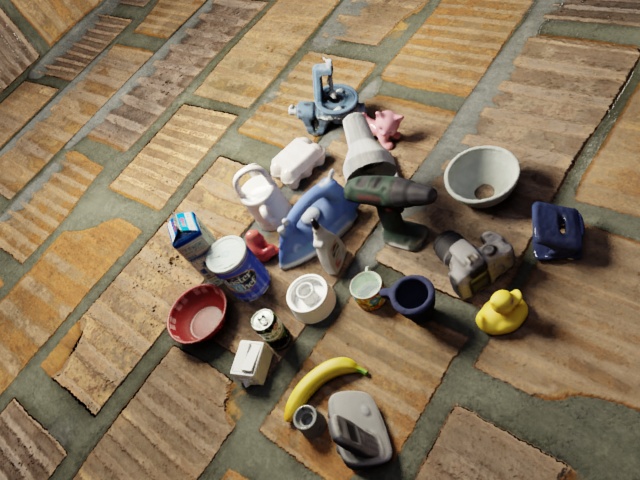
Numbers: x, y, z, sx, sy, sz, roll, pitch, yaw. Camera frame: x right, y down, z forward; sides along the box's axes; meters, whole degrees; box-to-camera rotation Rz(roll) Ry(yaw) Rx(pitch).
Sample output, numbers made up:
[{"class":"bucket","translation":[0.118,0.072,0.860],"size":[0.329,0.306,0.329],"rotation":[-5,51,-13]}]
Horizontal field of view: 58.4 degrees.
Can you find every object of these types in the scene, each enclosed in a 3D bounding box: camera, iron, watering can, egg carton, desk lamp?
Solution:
[{"class":"camera","translation":[0.310,0.026,1.196],"size":[0.143,0.101,0.136],"rotation":[-35,49,-3]},{"class":"iron","translation":[-0.026,-0.052,1.377],"size":[0.258,0.142,0.118],"rotation":[-44,50,-11]},{"class":"watering can","translation":[-0.156,-0.121,1.453],"size":[0.101,0.195,0.172],"rotation":[-41,50,-8]},{"class":"egg carton","translation":[-0.060,-0.212,1.559],"size":[0.150,0.070,0.107],"rotation":[-45,50,-11]},{"class":"desk lamp","translation":[0.116,-0.187,1.365],"size":[0.118,0.214,0.203],"rotation":[-19,50,10]}]

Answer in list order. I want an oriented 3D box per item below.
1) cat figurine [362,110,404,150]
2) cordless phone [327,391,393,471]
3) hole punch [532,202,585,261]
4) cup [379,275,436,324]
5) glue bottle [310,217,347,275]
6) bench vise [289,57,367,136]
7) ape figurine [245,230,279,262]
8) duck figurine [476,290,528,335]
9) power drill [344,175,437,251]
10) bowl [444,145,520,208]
[{"class":"cat figurine","translation":[0.161,-0.302,1.493],"size":[0.127,0.118,0.067],"rotation":[26,70,36]},{"class":"cordless phone","translation":[0.054,0.328,1.033],"size":[0.094,0.186,0.147],"rotation":[-26,49,5]},{"class":"hole punch","translation":[0.481,-0.022,1.161],"size":[0.100,0.091,0.108],"rotation":[-5,54,21]},{"class":"cup","translation":[0.186,0.131,1.179],"size":[0.117,0.095,0.092],"rotation":[3,57,26]},{"class":"glue bottle","translation":[0.012,0.005,1.298],"size":[0.037,0.174,0.078],"rotation":[4,58,27]},{"class":"bench vise","translation":[0.005,-0.381,1.554],"size":[0.207,0.220,0.121],"rotation":[-22,50,8]},{"class":"ape figurine","translation":[-0.154,0.009,1.423],"size":[0.076,0.092,0.077],"rotation":[-28,49,3]},{"class":"duck figurine","translation":[0.349,0.132,1.110],"size":[0.104,0.086,0.077],"rotation":[-28,49,3]},{"class":"power drill","translation":[0.169,-0.066,1.256],"size":[0.228,0.209,0.076],"rotation":[16,64,33]},{"class":"bowl","translation":[0.371,-0.131,1.301],"size":[0.167,0.075,0.167],"rotation":[-12,52,16]}]
